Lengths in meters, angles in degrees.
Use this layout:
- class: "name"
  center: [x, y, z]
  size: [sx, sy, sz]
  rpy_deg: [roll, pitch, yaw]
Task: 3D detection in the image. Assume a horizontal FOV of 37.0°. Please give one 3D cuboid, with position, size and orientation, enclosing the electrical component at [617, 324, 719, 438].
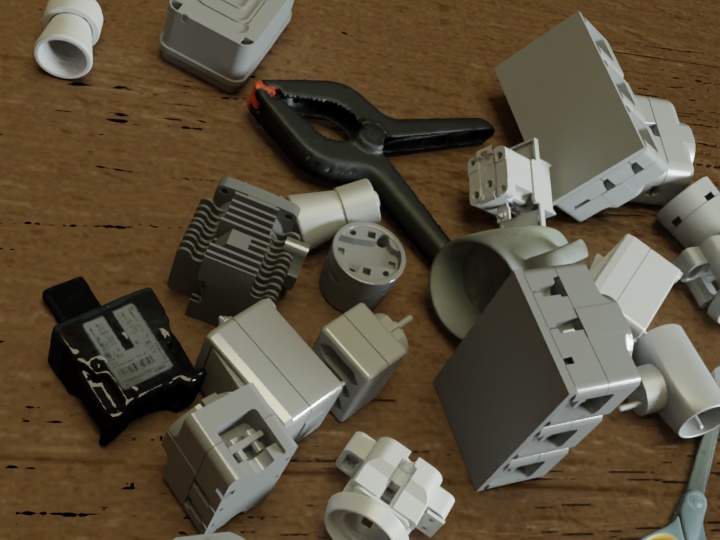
- class: "electrical component"
  center: [0.227, 0.088, 0.815]
  size: [0.079, 0.043, 0.077]
  rpy_deg: [-13, 53, -12]

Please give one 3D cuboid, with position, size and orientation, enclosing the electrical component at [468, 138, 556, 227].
- class: "electrical component"
  center: [0.121, -0.067, 0.865]
  size: [0.064, 0.042, 0.081]
  rpy_deg: [20, 59, -42]

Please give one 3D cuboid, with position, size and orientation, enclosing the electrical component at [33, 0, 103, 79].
- class: "electrical component"
  center: [-0.225, -0.183, 0.832]
  size: [0.045, 0.045, 0.055]
  rpy_deg: [12, 53, -13]

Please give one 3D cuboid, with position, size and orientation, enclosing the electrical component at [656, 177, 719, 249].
- class: "electrical component"
  center: [0.293, -0.045, 0.928]
  size: [0.055, 0.055, 0.047]
  rpy_deg: [-27, 73, -33]

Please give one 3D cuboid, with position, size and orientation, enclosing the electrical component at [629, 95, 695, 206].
- class: "electrical component"
  center: [0.257, -0.106, 0.957]
  size: [0.059, 0.053, 0.095]
  rpy_deg: [6, 55, -17]

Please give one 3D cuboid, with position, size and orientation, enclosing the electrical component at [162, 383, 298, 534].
- class: "electrical component"
  center: [-0.083, 0.112, 0.651]
  size: [0.050, 0.089, 0.055]
  rpy_deg: [-26, 69, -33]

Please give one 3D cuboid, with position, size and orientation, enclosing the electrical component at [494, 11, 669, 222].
- class: "electrical component"
  center: [0.188, -0.128, 0.917]
  size: [0.062, 0.089, 0.150]
  rpy_deg: [25, 41, -50]

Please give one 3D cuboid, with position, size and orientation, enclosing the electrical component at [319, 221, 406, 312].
- class: "electrical component"
  center: [0.000, 0.000, 0.788]
  size: [0.055, 0.047, 0.055]
  rpy_deg: [10, 54, -14]

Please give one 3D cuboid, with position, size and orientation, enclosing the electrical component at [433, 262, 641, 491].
- class: "electrical component"
  center: [0.115, 0.073, 0.716]
  size: [0.062, 0.150, 0.089]
  rpy_deg: [-7, 60, -24]

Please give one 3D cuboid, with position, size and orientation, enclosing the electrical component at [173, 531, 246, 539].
- class: "electrical component"
  center: [-0.090, 0.192, 0.617]
  size: [0.080, 0.051, 0.080]
  rpy_deg: [10, 54, -14]

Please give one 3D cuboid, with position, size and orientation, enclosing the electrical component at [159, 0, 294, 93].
- class: "electrical component"
  center: [-0.107, -0.210, 0.888]
  size: [0.078, 0.057, 0.113]
  rpy_deg: [28, 51, -1]

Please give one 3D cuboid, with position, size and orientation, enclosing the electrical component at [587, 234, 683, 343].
- class: "electrical component"
  center: [0.195, 0.026, 0.835]
  size: [0.061, 0.061, 0.096]
  rpy_deg: [37, 52, 7]

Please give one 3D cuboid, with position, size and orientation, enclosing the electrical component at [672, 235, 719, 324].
- class: "electrical component"
  center: [0.308, 0.008, 0.894]
  size: [0.078, 0.058, 0.057]
  rpy_deg: [-6, 56, -25]

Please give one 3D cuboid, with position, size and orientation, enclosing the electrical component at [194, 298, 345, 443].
- class: "electrical component"
  center: [-0.069, 0.070, 0.704]
  size: [0.061, 0.061, 0.096]
  rpy_deg: [-33, 73, -35]

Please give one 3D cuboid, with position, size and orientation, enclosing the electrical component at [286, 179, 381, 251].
- class: "electrical component"
  center: [-0.018, -0.043, 0.803]
  size: [0.065, 0.044, 0.044]
  rpy_deg: [-18, 63, -8]

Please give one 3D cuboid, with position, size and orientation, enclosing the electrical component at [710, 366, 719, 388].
- class: "electrical component"
  center: [0.303, 0.100, 0.837]
  size: [0.043, 0.043, 0.062]
  rpy_deg: [-12, 63, -27]

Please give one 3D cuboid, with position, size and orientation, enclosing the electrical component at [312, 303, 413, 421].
- class: "electrical component"
  center: [0.007, 0.055, 0.741]
  size: [0.077, 0.065, 0.047]
  rpy_deg: [-32, 72, -35]

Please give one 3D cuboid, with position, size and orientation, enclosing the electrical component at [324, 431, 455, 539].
- class: "electrical component"
  center: [0.013, 0.149, 0.684]
  size: [0.078, 0.058, 0.057]
  rpy_deg: [35, 49, 4]
